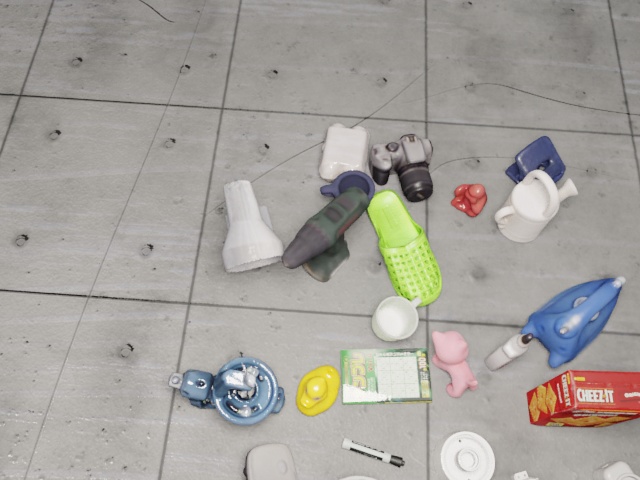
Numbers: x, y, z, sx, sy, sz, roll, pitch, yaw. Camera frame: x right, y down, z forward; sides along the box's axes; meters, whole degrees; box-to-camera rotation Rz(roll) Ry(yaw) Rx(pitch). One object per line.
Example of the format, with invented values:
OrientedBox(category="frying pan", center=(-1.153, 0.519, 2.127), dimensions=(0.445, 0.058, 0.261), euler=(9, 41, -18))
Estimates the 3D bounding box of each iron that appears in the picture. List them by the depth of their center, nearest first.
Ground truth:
OrientedBox(category="iron", center=(0.532, 0.133, 1.138), dimensions=(0.258, 0.141, 0.118), euler=(-36, 71, -15))

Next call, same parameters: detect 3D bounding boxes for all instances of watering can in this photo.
OrientedBox(category="watering can", center=(0.453, -0.082, 1.203), dimensions=(0.173, 0.194, 0.100), euler=(-40, 72, -16))

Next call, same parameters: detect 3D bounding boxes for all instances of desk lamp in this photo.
OrientedBox(category="desk lamp", center=(-0.144, -0.014, 1.153), dimensions=(0.118, 0.213, 0.203), euler=(-14, 67, -7))

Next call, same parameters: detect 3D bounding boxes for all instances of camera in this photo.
OrientedBox(category="camera", center=(0.193, -0.159, 1.284), dimensions=(0.143, 0.101, 0.136), euler=(-10, 67, -5))

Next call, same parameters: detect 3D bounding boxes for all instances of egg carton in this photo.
OrientedBox(category="egg carton", center=(0.056, -0.199, 1.316), dimensions=(0.107, 0.069, 0.150), euler=(8, 66, 3))

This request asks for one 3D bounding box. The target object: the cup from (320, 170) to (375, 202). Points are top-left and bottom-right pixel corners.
OrientedBox(category="cup", center=(0.059, -0.093, 1.256), dimensions=(0.117, 0.095, 0.091), euler=(-1, 66, -1))

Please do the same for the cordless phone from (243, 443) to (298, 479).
OrientedBox(category="cordless phone", center=(-0.085, 0.423, 0.977), dimensions=(0.094, 0.185, 0.147), euler=(-14, 67, -6))

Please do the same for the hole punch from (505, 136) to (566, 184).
OrientedBox(category="hole punch", center=(0.497, -0.166, 1.297), dimensions=(0.109, 0.091, 0.101), euler=(-35, 71, -15))

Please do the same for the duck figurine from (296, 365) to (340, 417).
OrientedBox(category="duck figurine", center=(-0.003, 0.283, 1.094), dimensions=(0.077, 0.086, 0.105), euler=(35, 70, 14))

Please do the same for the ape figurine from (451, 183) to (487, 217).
OrientedBox(category="ape figurine", center=(0.337, -0.096, 1.263), dimensions=(0.076, 0.092, 0.078), euler=(-11, 67, -5))

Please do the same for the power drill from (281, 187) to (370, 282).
OrientedBox(category="power drill", center=(0.011, 0.004, 1.150), dimensions=(0.075, 0.208, 0.230), euler=(37, 71, 14))

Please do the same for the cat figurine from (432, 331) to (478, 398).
OrientedBox(category="cat figurine", center=(0.263, 0.231, 1.104), dimensions=(0.067, 0.118, 0.127), euler=(-24, 69, -11))

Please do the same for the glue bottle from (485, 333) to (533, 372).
OrientedBox(category="glue bottle", center=(0.369, 0.205, 1.087), dimensions=(0.078, 0.173, 0.037), euler=(-31, 70, -13))

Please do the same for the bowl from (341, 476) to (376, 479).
OrientedBox(category="bowl", center=(0.067, 0.504, 1.004), dimensions=(0.167, 0.075, 0.167), euler=(0, 66, -1))

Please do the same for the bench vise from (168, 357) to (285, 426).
OrientedBox(category="bench vise", center=(-0.171, 0.273, 1.023), dimensions=(0.207, 0.220, 0.121), euler=(-9, 66, -4))
